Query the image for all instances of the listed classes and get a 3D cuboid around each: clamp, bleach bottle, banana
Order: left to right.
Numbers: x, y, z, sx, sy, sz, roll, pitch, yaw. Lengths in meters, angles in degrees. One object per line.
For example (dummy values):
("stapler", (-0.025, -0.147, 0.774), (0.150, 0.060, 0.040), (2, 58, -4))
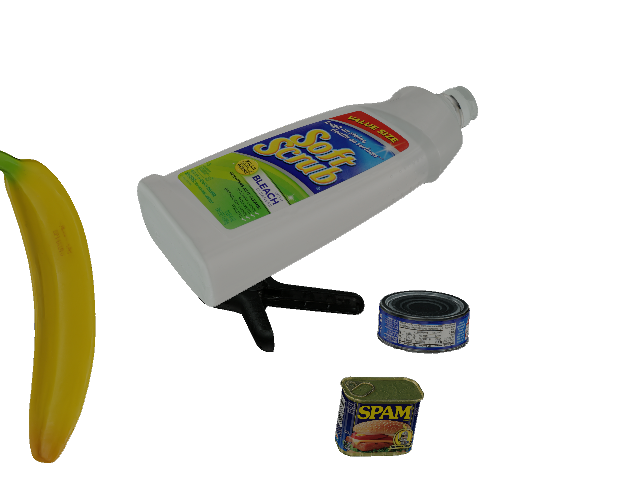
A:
("banana", (-0.166, 0.034, 0.646), (0.037, 0.198, 0.069), (5, 20, 34))
("clamp", (-0.078, 0.066, 1.210), (0.210, 0.036, 0.164), (17, 23, 30))
("bleach bottle", (0.002, -0.052, 0.766), (0.250, 0.068, 0.103), (-29, 56, -20))

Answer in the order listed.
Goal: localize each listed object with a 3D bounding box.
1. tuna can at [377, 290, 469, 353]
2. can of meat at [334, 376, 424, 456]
("tuna can", (0.096, 0.074, 0.995), (0.086, 0.034, 0.086), (1, 15, -1))
("can of meat", (0.071, 0.221, 1.334), (0.102, 0.084, 0.057), (2, 22, -14))
